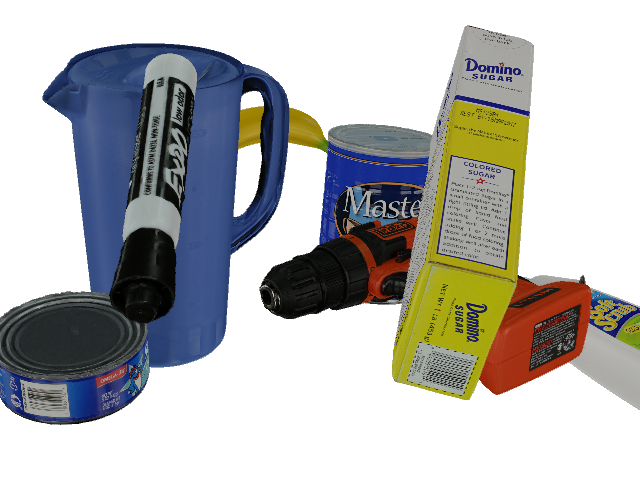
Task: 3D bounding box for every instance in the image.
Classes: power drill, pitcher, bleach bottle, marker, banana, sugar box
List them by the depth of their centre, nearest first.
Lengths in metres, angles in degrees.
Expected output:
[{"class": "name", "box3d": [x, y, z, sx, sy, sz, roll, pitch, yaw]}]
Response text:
[{"class": "marker", "box3d": [-0.052, -0.020, 0.345, 0.020, 0.020, 0.121, 0, 43, -3]}, {"class": "sugar box", "box3d": [0.074, -0.019, 0.538, 0.048, 0.176, 0.093, 15, -42, 3]}, {"class": "power drill", "box3d": [0.076, 0.039, 0.744, 0.184, 0.057, 0.188, -19, 32, -36]}, {"class": "pitcher", "box3d": [-0.118, -0.028, 0.846, 0.149, 0.243, 0.144, 11, 27, 19]}, {"class": "bleach bottle", "box3d": [0.266, 0.090, 1.036, 0.102, 0.068, 0.251, -16, 25, -27]}, {"class": "banana", "box3d": [-0.068, -0.107, 1.096, 0.197, 0.037, 0.070, -11, 50, -36]}]

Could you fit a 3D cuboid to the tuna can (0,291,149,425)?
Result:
[{"class": "tuna can", "box3d": [-0.138, 0.064, 0.591, 0.086, 0.034, 0.086, 1, 28, -1]}]

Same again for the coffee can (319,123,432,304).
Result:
[{"class": "coffee can", "box3d": [0.052, -0.026, 0.963, 0.103, 0.140, 0.103, 5, 18, -2]}]
